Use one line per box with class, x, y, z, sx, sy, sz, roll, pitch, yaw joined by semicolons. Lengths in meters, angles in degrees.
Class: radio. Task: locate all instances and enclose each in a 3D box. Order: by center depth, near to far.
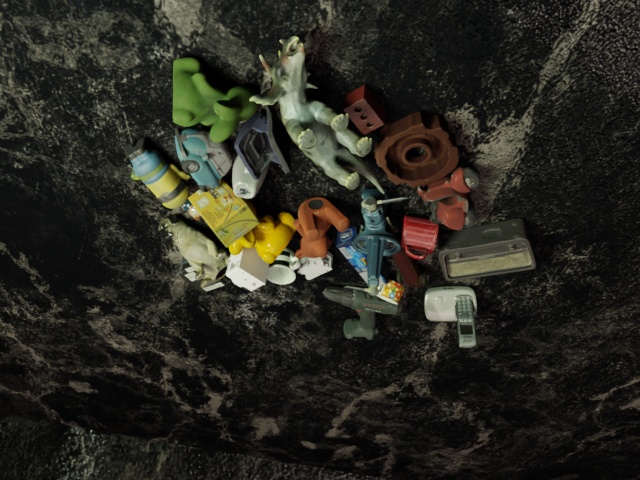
radio;0.420;0.027;1.367;0.230;0.073;0.131;-12;137;20

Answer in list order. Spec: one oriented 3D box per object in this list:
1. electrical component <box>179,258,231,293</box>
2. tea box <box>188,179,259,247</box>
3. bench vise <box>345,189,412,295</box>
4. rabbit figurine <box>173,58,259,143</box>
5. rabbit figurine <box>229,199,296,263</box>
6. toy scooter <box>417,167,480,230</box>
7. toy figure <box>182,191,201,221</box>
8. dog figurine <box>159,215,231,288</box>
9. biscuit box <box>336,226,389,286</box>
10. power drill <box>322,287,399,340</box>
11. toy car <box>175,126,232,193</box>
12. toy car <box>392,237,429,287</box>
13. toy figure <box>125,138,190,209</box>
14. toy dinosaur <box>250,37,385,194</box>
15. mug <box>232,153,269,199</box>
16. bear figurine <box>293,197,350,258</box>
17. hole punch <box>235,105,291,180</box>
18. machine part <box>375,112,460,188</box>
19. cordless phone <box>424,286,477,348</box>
electrical component;-0.336;0.088;1.556;0.115;0.058;0.134;-19;134;24
tea box;-0.226;-0.069;1.252;0.098;0.170;0.068;-37;134;-7
bench vise;0.132;0.007;1.268;0.129;0.240;0.223;6;158;3
rabbit figurine;-0.202;-0.274;1.055;0.170;0.159;0.121;-1;132;-15
rabbit figurine;-0.167;-0.027;1.346;0.173;0.162;0.122;47;140;-17
toy scooter;0.291;-0.091;1.238;0.135;0.075;0.183;-6;137;3
toy figure;-0.285;-0.072;1.363;0.154;0.058;0.064;22;100;-16
dog figurine;-0.334;0.019;1.444;0.191;0.121;0.172;44;164;16
biscuit box;0.117;0.047;1.441;0.059;0.063;0.202;-17;134;26
power drill;0.117;0.216;1.639;0.232;0.086;0.207;4;132;-1
toy car;-0.248;-0.184;1.190;0.103;0.109;0.161;-21;144;5
toy car;0.235;0.062;1.450;0.089;0.053;0.201;1;144;31
toy figure;-0.380;-0.148;1.256;0.082;0.089;0.180;-7;141;27
toy dinosaur;-0.004;-0.220;1.093;0.131;0.192;0.404;-43;144;0
mug;-0.157;-0.152;1.207;0.081;0.107;0.109;14;142;-11
bear figurine;-0.004;-0.007;1.345;0.120;0.132;0.195;-17;136;-17
hole punch;-0.118;-0.201;1.134;0.092;0.116;0.142;-15;138;15
machine part;0.207;-0.192;1.151;0.179;0.056;0.179;3;140;2
cordless phone;0.372;0.224;1.524;0.147;0.184;0.088;-3;144;11
